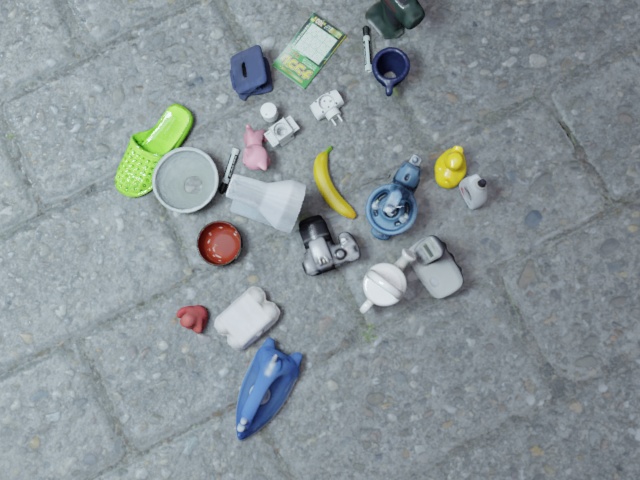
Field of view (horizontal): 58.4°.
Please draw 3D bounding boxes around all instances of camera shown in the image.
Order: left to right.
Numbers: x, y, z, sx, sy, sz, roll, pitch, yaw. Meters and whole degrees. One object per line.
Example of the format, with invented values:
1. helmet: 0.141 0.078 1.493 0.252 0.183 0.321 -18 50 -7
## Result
1. camera: 0.013 0.005 1.378 0.143 0.101 0.137 -21 82 2

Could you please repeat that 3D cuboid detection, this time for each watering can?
1. watering can: 0.151 0.095 1.310 0.101 0.194 0.173 17 85 7

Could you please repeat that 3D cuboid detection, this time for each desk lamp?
1. desk lamp: -0.127 -0.092 1.343 0.203 0.213 0.118 17 85 6

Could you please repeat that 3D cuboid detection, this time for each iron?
1. iron: -0.142 0.364 1.331 0.118 0.141 0.258 25 86 7

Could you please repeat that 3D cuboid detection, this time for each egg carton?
1. egg carton: -0.175 0.191 1.388 0.150 0.069 0.107 -43 82 -1

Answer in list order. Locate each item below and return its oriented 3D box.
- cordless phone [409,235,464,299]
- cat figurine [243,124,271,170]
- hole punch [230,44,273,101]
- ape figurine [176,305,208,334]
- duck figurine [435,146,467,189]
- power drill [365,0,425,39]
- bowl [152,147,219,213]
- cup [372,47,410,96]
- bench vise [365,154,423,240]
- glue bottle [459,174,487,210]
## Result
1. cordless phone: 0.270 0.057 1.309 0.094 0.185 0.147 -35 82 0
2. cat figurine: -0.161 -0.222 1.408 0.067 0.118 0.128 -12 83 4
3. hole punch: -0.178 -0.422 1.444 0.101 0.091 0.109 -11 83 3
4. ape figurine: -0.312 0.192 1.388 0.076 0.092 0.078 -30 82 1
5. duck figurine: 0.318 -0.179 1.381 0.077 0.086 0.105 19 86 7
6. power drill: 0.157 -0.583 1.376 0.075 0.208 0.229 -41 82 0
7. bowl: -0.327 -0.144 1.434 0.167 0.075 0.167 0 84 5
8. cup: 0.173 -0.402 1.412 0.091 0.095 0.118 3 84 5
9. bench vise: 0.170 -0.109 1.318 0.121 0.220 0.207 8 84 6
10. glue bottle: 0.362 -0.119 1.327 0.037 0.173 0.078 -29 82 1
